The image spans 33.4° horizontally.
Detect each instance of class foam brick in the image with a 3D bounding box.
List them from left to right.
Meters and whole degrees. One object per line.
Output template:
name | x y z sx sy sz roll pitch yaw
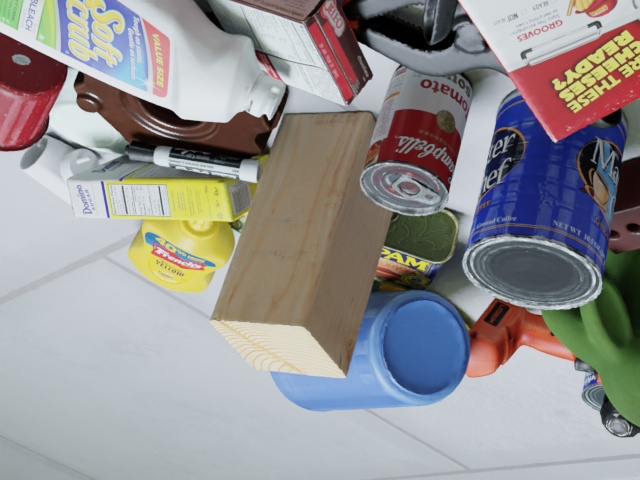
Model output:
foam brick | 0.256 -0.029 0.858 0.053 0.051 0.078 34 148 -28

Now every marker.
marker | -0.110 -0.068 0.918 0.121 0.020 0.020 10 151 10

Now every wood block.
wood block | -0.006 0.001 0.898 0.090 0.206 0.090 2 148 27

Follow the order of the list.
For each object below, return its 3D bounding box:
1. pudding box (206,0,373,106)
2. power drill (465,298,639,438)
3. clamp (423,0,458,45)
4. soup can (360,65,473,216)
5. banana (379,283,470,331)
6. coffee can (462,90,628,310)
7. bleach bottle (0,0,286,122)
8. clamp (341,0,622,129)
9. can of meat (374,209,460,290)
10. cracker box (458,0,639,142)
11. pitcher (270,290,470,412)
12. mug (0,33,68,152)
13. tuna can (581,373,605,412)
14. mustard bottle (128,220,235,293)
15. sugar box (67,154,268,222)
pudding box | -0.024 -0.152 0.775 0.114 0.039 0.090 24 158 36
power drill | 0.238 0.116 1.019 0.188 0.184 0.057 12 116 25
clamp | 0.063 -0.191 0.640 0.120 0.039 0.172 1 141 -30
soup can | 0.076 -0.079 0.819 0.068 0.102 0.068 14 151 7
banana | 0.133 0.103 1.177 0.070 0.037 0.197 -2 146 33
coffee can | 0.171 -0.033 0.807 0.103 0.140 0.103 14 152 7
bleach bottle | -0.140 -0.161 0.772 0.251 0.068 0.103 26 124 1
clamp | 0.112 -0.157 0.729 0.210 0.036 0.164 14 142 15
can of meat | 0.072 0.002 1.014 0.102 0.057 0.084 18 154 0
cracker box | 0.150 -0.175 0.589 0.164 0.072 0.213 -28 133 20
pitcher | 0.040 0.105 1.085 0.149 0.145 0.243 3 172 -23
mug | -0.275 -0.146 0.925 0.117 0.093 0.082 57 140 8
tuna can | 0.334 0.164 1.176 0.086 0.033 0.086 14 152 7
mustard bottle | -0.139 0.000 1.105 0.096 0.058 0.192 29 156 -8
sugar box | -0.137 -0.050 0.998 0.176 0.093 0.048 0 108 28
